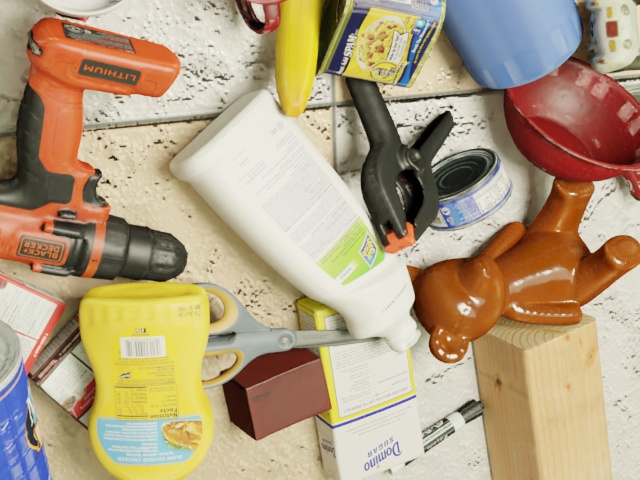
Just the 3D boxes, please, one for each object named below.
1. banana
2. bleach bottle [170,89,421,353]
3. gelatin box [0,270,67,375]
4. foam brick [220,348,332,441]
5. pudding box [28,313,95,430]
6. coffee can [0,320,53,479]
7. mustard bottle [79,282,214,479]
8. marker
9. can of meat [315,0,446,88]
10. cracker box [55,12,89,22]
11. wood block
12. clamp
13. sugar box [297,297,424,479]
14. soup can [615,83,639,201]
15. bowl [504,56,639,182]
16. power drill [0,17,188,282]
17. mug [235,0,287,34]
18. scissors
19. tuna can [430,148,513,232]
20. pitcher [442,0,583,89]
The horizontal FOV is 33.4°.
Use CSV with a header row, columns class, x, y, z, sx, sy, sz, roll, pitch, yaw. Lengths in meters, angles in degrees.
class,x,y,z,sx,sy,sz,roll,pitch,yaw
banana,-0.015,-0.195,0.855,0.037,0.069,0.198,7,91,-1
bleach bottle,-0.006,0.001,0.883,0.102,0.068,0.250,-45,108,-18
gelatin box,-0.250,0.060,0.809,0.089,0.030,0.073,30,88,-31
foam brick,-0.038,0.131,0.933,0.078,0.051,0.053,-18,109,-25
pudding box,-0.167,0.111,0.864,0.090,0.039,0.113,-49,122,-13
coffee can,-0.253,0.138,0.762,0.102,0.103,0.140,-20,128,-24
mustard bottle,-0.131,0.130,0.823,0.096,0.058,0.192,-2,105,-3
marker,0.114,0.193,1.053,0.121,0.020,0.020,-29,115,-21
can of meat,0.047,-0.174,0.868,0.083,0.102,0.057,8,55,-14
cracker box,-0.165,-0.288,0.749,0.164,0.072,0.213,44,80,-29
wood block,0.223,0.174,1.068,0.090,0.091,0.206,-20,111,-24
clamp,0.062,-0.072,0.910,0.120,0.039,0.171,28,49,-22
sugar box,0.038,0.128,0.979,0.093,0.048,0.176,-16,111,-23
soup can,0.327,-0.098,1.074,0.068,0.069,0.102,-41,118,-15
bowl,0.231,-0.105,0.993,0.161,0.162,0.055,-1,139,-29
power drill,-0.165,-0.057,0.785,0.184,0.057,0.188,10,113,-27
mug,-0.056,-0.217,0.821,0.093,0.082,0.117,-24,112,-23
scissors,-0.042,0.067,0.893,0.201,0.016,0.096,-16,102,-25
tuna can,0.128,-0.046,0.964,0.086,0.086,0.033,-39,116,-16
pitcher,0.139,-0.256,0.894,0.242,0.149,0.144,56,45,-31
